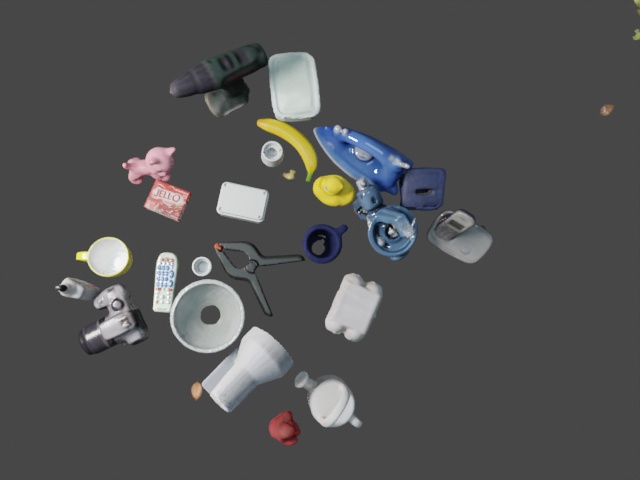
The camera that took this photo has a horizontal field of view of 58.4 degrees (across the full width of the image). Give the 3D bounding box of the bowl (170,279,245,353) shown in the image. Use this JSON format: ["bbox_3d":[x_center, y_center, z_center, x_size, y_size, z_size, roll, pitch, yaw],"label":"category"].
[{"bbox_3d":[-0.255,0.175,1.322,0.167,0.074,0.167,1,84,-5],"label":"bowl"}]

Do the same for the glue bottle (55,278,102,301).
[{"bbox_3d":[-0.540,0.108,1.254,0.078,0.173,0.037,19,83,-2],"label":"glue bottle"}]

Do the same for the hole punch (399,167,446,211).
[{"bbox_3d":[0.251,-0.122,1.391,0.108,0.091,0.101,-1,84,-5],"label":"hole punch"}]

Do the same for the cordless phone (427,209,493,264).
[{"bbox_3d":[0.342,-0.016,1.340,0.147,0.185,0.094,27,82,-1],"label":"cordless phone"}]

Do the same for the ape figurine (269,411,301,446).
[{"bbox_3d":[-0.078,0.431,1.302,0.076,0.092,0.078,7,83,-4],"label":"ape figurine"}]

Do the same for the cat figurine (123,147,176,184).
[{"bbox_3d":[-0.391,-0.177,1.326,0.128,0.117,0.067,-8,84,-6],"label":"cat figurine"}]

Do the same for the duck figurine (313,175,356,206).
[{"bbox_3d":[0.037,-0.124,1.375,0.104,0.086,0.077,18,83,-3],"label":"duck figurine"}]

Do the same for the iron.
[{"bbox_3d":[0.100,-0.216,1.362,0.258,0.141,0.119,30,82,-1],"label":"iron"}]

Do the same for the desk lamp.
[{"bbox_3d":[-0.161,0.291,1.248,0.118,0.213,0.203,44,82,1],"label":"desk lamp"}]

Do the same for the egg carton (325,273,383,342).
[{"bbox_3d":[0.082,0.160,1.356,0.107,0.069,0.150,23,82,-2],"label":"egg carton"}]

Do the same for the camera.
[{"bbox_3d":[-0.477,0.188,1.288,0.137,0.100,0.143,-27,87,-7],"label":"camera"}]

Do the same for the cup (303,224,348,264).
[{"bbox_3d":[0.012,0.005,1.354,0.118,0.095,0.092,-37,88,-8],"label":"cup"}]

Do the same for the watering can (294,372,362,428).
[{"bbox_3d":[0.020,0.358,1.267,0.173,0.194,0.101,16,83,-3],"label":"watering can"}]

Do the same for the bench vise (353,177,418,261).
[{"bbox_3d":[0.142,-0.046,1.308,0.207,0.219,0.121,41,82,0],"label":"bench vise"}]

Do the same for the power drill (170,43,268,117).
[{"bbox_3d":[-0.226,-0.359,1.315,0.230,0.208,0.075,-32,87,-7],"label":"power drill"}]
